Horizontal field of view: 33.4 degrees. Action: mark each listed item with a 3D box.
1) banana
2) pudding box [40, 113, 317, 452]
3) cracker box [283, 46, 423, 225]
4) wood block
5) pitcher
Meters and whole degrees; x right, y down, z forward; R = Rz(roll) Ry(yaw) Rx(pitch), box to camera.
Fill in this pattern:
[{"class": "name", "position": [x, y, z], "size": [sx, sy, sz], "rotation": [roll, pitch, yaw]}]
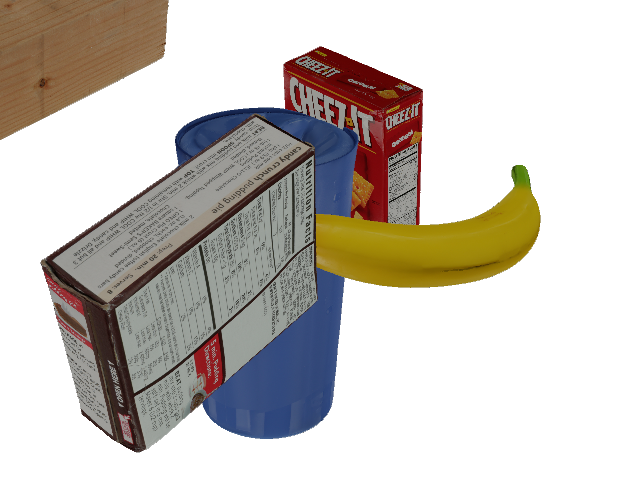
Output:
[{"class": "banana", "position": [0.068, -0.001, 0.643], "size": [0.197, 0.037, 0.070], "rotation": [-12, 45, -33]}, {"class": "pudding box", "position": [-0.049, 0.016, 0.420], "size": [0.039, 0.090, 0.113], "rotation": [28, 51, 28]}, {"class": "cracker box", "position": [0.035, -0.096, 1.243], "size": [0.072, 0.214, 0.164], "rotation": [-31, 44, -33]}, {"class": "wood block", "position": [-0.233, -0.178, 0.924], "size": [0.090, 0.091, 0.205], "rotation": [30, 42, 21]}, {"class": "pitcher", "position": [-0.049, 0.030, 0.817], "size": [0.149, 0.243, 0.145], "rotation": [0, 25, -4]}]
